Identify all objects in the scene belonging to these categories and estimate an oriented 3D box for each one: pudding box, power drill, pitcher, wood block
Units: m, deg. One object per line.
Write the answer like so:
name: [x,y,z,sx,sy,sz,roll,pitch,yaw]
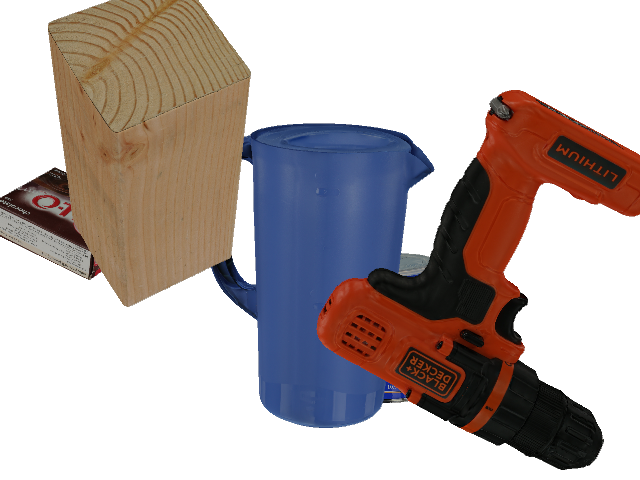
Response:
pudding box: [-0.227,-0.017,0.971,0.114,0.039,0.089,22,31,17]
power drill: [0.116,0.025,0.605,0.184,0.188,0.057,28,13,-7]
pitcher: [-0.005,0.025,0.891,0.144,0.243,0.149,-8,19,-33]
wood block: [-0.111,-0.056,0.696,0.090,0.090,0.206,-26,-25,-21]

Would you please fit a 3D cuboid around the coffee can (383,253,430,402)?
coffee can: [0.073,0.091,1.145,0.103,0.140,0.103,-3,9,0]
